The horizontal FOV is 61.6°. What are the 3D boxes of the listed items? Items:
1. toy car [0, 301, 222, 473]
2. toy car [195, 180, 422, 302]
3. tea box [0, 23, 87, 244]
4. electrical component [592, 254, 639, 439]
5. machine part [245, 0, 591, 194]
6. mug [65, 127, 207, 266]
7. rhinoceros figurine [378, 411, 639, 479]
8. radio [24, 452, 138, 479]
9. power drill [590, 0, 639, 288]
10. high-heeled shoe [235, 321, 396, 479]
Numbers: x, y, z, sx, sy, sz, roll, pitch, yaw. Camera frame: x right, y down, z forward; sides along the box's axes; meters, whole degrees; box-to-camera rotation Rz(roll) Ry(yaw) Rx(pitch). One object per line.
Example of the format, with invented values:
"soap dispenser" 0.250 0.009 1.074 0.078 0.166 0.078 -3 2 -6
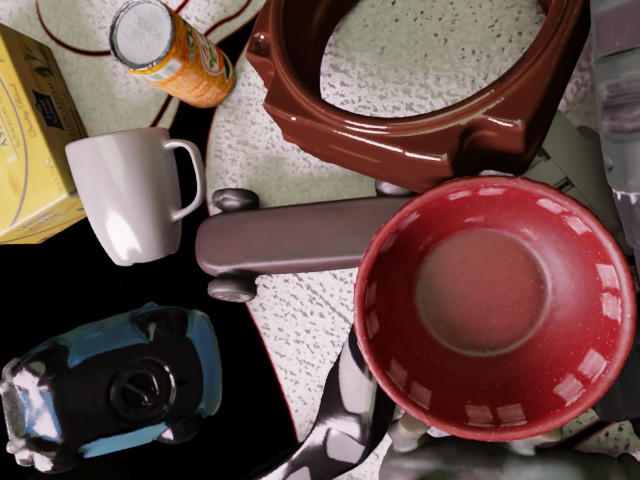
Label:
"toy car" -0.168 0.114 0.437 0.103 0.161 0.109 -2 99 58
"toy car" -0.001 -0.001 0.422 0.202 0.053 0.089 -6 72 11
"tea box" -0.272 -0.091 0.484 0.098 0.068 0.169 -28 85 12
"electrical component" 0.232 0.069 0.362 0.115 0.058 0.134 -11 88 16
"machine part" 0.066 -0.142 0.361 0.201 0.087 0.201 23 84 24
"mug" -0.145 -0.037 0.452 0.110 0.081 0.107 -9 99 7
"rhinoceros figurine" 0.133 0.168 0.360 0.190 0.112 0.073 0 51 14
"radio" -0.157 0.285 0.436 0.230 0.073 0.131 43 122 11
"power drill" 0.245 -0.083 0.303 0.207 0.086 0.231 -22 101 -9
"high-heeled shoe" -0.024 0.146 0.416 0.145 0.086 0.248 11 95 18
